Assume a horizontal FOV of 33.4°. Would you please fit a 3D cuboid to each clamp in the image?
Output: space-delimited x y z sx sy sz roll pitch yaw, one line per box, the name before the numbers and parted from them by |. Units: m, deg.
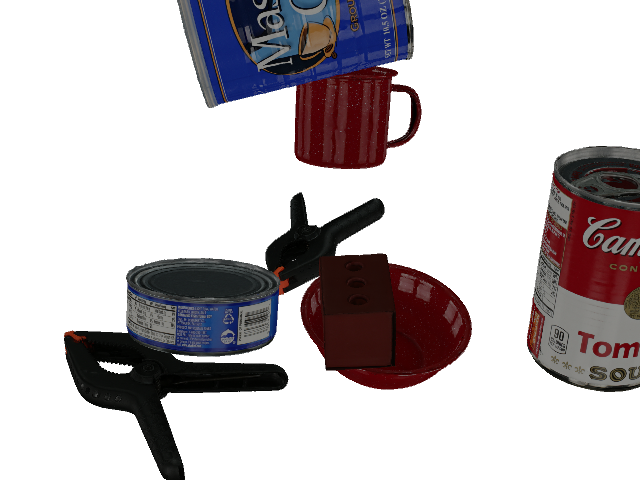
clamp | -0.146 0.127 0.976 0.210 0.036 0.164 25 37 31
clamp | -0.001 -0.001 1.201 0.120 0.039 0.171 -5 37 26

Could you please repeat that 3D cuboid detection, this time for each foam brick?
foam brick | 0.027 0.051 0.783 0.053 0.051 0.078 -4 32 -1

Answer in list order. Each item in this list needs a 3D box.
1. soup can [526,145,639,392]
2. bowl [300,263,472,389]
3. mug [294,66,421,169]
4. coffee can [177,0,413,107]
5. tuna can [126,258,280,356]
soup can | 0.140 0.013 0.520 0.068 0.102 0.068 2 27 -1
bowl | 0.059 0.090 1.013 0.162 0.055 0.162 4 37 -4
mug | 0.031 -0.109 0.935 0.117 0.081 0.093 0 15 -12
coffee can | -0.019 -0.154 0.705 0.140 0.103 0.103 -14 0 -1
tuna can | -0.066 0.036 0.599 0.086 0.034 0.086 3 13 -1
